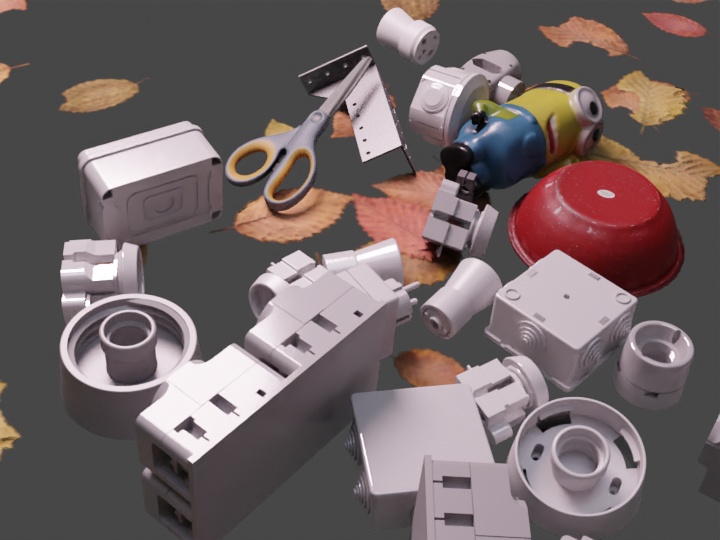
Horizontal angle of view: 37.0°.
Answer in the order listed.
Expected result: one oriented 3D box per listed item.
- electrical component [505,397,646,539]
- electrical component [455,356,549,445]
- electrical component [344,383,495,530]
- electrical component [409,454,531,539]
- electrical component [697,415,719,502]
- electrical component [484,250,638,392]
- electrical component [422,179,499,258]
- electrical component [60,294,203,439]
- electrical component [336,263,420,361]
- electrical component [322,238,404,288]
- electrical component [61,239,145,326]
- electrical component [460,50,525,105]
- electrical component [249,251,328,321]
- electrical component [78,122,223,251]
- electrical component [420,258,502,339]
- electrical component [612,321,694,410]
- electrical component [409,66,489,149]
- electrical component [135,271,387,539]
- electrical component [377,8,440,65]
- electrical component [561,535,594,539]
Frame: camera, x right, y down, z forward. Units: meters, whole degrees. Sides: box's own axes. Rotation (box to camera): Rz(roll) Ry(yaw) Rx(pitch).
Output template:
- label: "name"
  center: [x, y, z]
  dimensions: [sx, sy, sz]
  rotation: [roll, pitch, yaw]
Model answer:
- label: "electrical component"
  center: [0.153, 0.140, 0.761]
  dimensions: [0.099, 0.064, 0.099]
  rotation: [-1, 56, 2]
- label: "electrical component"
  center: [0.106, 0.094, 0.803]
  dimensions: [0.055, 0.048, 0.066]
  rotation: [-23, 50, -17]
- label: "electrical component"
  center: [0.042, 0.131, 0.753]
  dimensions: [0.100, 0.048, 0.099]
  rotation: [-4, 44, -10]
- label: "electrical component"
  center: [0.064, 0.216, 0.624]
  dimensions: [0.060, 0.105, 0.186]
  rotation: [3, 43, -2]
- label: "electrical component"
  center: [0.305, 0.097, 0.785]
  dimensions: [0.062, 0.089, 0.150]
  rotation: [26, 47, 21]
- label: "electrical component"
  center: [0.163, 0.038, 0.866]
  dimensions: [0.100, 0.048, 0.100]
  rotation: [35, 51, 29]
- label: "electrical component"
  center: [0.088, -0.039, 0.935]
  dimensions: [0.055, 0.048, 0.066]
  rotation: [20, 89, 6]
- label: "electrical component"
  center: [-0.169, 0.064, 0.795]
  dimensions: [0.108, 0.060, 0.108]
  rotation: [3, 43, -3]
- label: "electrical component"
  center: [0.015, 0.031, 0.845]
  dimensions: [0.077, 0.065, 0.047]
  rotation: [-22, 50, -26]
- label: "electrical component"
  center: [0.000, 0.000, 0.896]
  dimensions: [0.065, 0.044, 0.044]
  rotation: [-9, 45, -8]
- label: "electrical component"
  center: [-0.203, 0.008, 0.855]
  dimensions: [0.057, 0.058, 0.078]
  rotation: [-3, 44, -5]
- label: "electrical component"
  center: [0.142, -0.184, 1.102]
  dimensions: [0.079, 0.043, 0.077]
  rotation: [31, 49, 25]
- label: "electrical component"
  center: [-0.056, 0.019, 0.867]
  dimensions: [0.066, 0.048, 0.055]
  rotation: [35, 43, 28]
- label: "electrical component"
  center: [-0.181, -0.073, 0.928]
  dimensions: [0.113, 0.078, 0.057]
  rotation: [-21, 52, -25]
- label: "electrical component"
  center: [0.080, 0.026, 0.876]
  dimensions: [0.044, 0.044, 0.065]
  rotation: [32, 54, 26]
- label: "electrical component"
  center: [0.228, 0.073, 0.835]
  dimensions: [0.055, 0.047, 0.055]
  rotation: [3, 43, -3]
- label: "electrical component"
  center: [0.088, -0.156, 1.042]
  dimensions: [0.051, 0.080, 0.080]
  rotation: [23, 46, 26]
- label: "electrical component"
  center: [-0.067, 0.093, 0.742]
  dimensions: [0.060, 0.105, 0.186]
  rotation: [32, 49, 26]
- label: "electrical component"
  center: [0.053, -0.252, 1.166]
  dimensions: [0.055, 0.045, 0.045]
  rotation: [36, 51, 28]
- label: "electrical component"
  center: [0.167, 0.219, 0.662]
  dimensions: [0.121, 0.063, 0.078]
  rotation: [24, 46, 19]
